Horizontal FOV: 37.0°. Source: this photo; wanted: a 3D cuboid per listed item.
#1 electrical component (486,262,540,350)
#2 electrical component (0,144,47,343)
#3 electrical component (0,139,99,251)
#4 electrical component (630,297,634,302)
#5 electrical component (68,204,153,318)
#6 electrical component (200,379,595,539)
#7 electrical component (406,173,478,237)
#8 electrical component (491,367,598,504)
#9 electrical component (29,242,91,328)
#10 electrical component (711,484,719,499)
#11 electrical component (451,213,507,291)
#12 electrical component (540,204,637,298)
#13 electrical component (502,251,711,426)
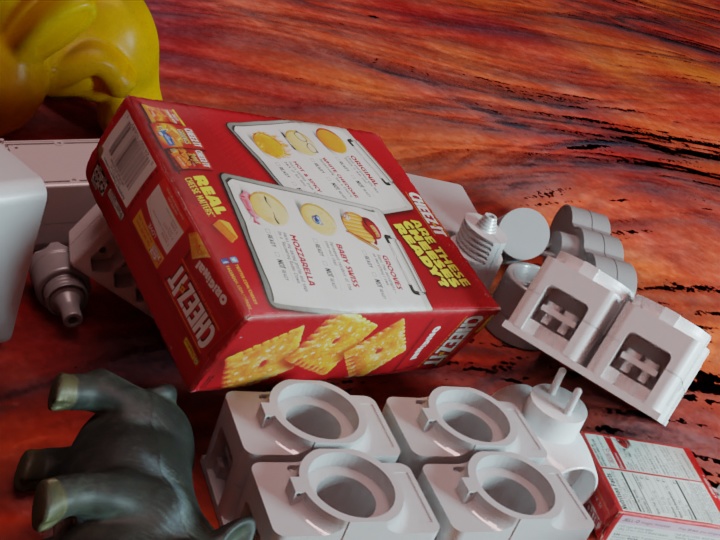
[{"bbox_3d":[0.128,0.027,0.828,0.055,0.047,0.055,16,28,-9],"label":"electrical component"},{"bbox_3d":[-0.228,-0.015,0.592,0.078,0.113,0.057,36,29,26],"label":"electrical component"},{"bbox_3d":[-0.207,-0.049,0.728,0.096,0.061,0.061,-5,37,-26],"label":"electrical component"},{"bbox_3d":[0.199,0.045,0.845,0.040,0.046,0.040,16,28,-9],"label":"electrical component"},{"bbox_3d":[-0.140,-0.017,0.691,0.083,0.047,0.075,38,16,-33],"label":"electrical component"},{"bbox_3d":[0.021,0.118,0.582,0.186,0.060,0.105,6,32,-27],"label":"electrical component"},{"bbox_3d":[0.048,-0.037,0.884,0.100,0.048,0.099,10,30,-20],"label":"electrical component"},{"bbox_3d":[0.115,0.097,0.661,0.043,0.079,0.077,3,33,-27],"label":"electrical component"},{"bbox_3d":[-0.182,0.012,0.660,0.035,0.035,0.061,3,35,-30],"label":"electrical component"},{"bbox_3d":[0.261,0.148,0.695,0.066,0.055,0.048,21,28,0],"label":"electrical component"},{"bbox_3d":[0.085,-0.007,0.823,0.043,0.081,0.043,16,28,-9],"label":"electrical component"},{"bbox_3d":[0.182,-0.012,0.926,0.074,0.052,0.138,15,29,-12],"label":"electrical component"},{"bbox_3d":[0.170,0.048,0.718,0.105,0.060,0.186,32,1,19],"label":"electrical component"}]
